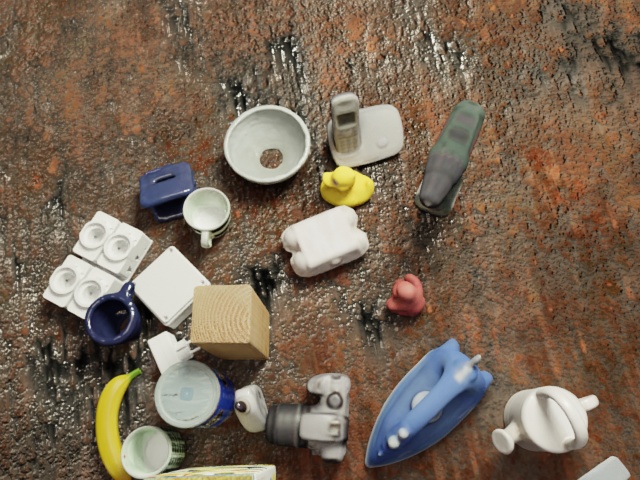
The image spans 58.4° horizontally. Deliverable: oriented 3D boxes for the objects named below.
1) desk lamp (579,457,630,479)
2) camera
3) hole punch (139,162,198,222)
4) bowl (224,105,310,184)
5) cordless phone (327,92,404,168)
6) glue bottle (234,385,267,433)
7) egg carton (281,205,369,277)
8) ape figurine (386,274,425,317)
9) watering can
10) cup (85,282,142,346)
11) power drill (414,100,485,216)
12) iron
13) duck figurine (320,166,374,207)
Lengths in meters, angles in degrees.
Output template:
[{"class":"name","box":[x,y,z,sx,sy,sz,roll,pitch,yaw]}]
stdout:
[{"class":"desk lamp","box":[0.419,0.412,0.832,0.203,0.213,0.118,-33,73,-8]},{"class":"camera","box":[-0.019,0.293,0.953,0.136,0.101,0.143,2,72,4]},{"class":"hole punch","box":[-0.294,-0.100,1.102,0.108,0.091,0.101,-18,72,-3]},{"class":"bowl","box":[-0.099,-0.175,1.125,0.167,0.075,0.167,-1,72,3]},{"class":"cordless phone","box":[0.084,-0.220,1.072,0.147,0.185,0.094,-18,71,-3]},{"class":"glue bottle","box":[-0.116,0.271,0.927,0.037,0.173,0.078,-17,71,-2]},{"class":"egg carton","box":[0.010,0.004,1.063,0.150,0.069,0.107,-23,72,-5]},{"class":"ape figurine","box":[0.152,0.097,1.013,0.078,0.092,0.076,-33,73,-8]},{"class":"watering can","box":[0.353,0.283,0.888,0.173,0.194,0.100,-43,74,-10]},{"class":"cup","box":[-0.352,0.136,1.024,0.091,0.095,0.118,19,74,9]},{"class":"power drill","box":[0.224,-0.124,1.021,0.075,0.208,0.230,22,74,10]},{"class":"iron","box":[0.169,0.276,0.927,0.258,0.141,0.118,-43,75,-11]},{"class":"duck figurine","box":[0.051,-0.109,1.090,0.104,0.086,0.077,3,72,4]}]
